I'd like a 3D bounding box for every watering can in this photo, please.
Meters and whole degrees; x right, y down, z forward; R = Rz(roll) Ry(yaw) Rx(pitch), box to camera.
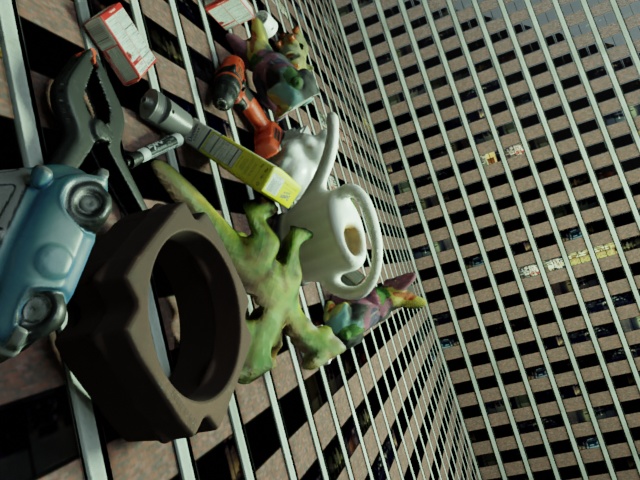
[{"bbox_3d":[0.003,-0.050,0.985,0.104,0.222,0.351,3,69,-55],"label":"watering can"}]

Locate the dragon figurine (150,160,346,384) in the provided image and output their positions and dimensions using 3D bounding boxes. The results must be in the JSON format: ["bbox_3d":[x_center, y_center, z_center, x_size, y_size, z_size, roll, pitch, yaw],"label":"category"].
[{"bbox_3d":[-0.099,0.078,0.741,0.405,0.121,0.248,33,45,-40],"label":"dragon figurine"}]

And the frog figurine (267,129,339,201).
[{"bbox_3d":[-0.031,-0.156,1.086,0.126,0.159,0.135,-85,153,-50],"label":"frog figurine"}]
